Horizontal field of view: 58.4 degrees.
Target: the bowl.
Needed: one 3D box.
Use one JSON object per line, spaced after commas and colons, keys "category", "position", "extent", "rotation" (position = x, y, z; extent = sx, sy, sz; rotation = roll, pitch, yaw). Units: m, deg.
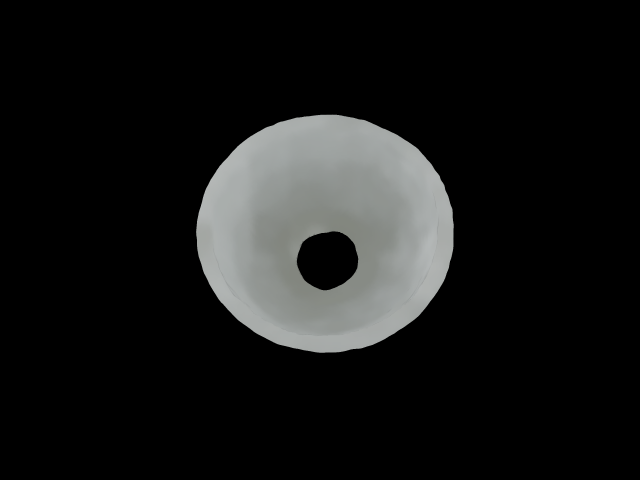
{"category": "bowl", "position": [0.004, 0.001, 0.400], "extent": [0.167, 0.075, 0.167], "rotation": [0, 69, 0]}
